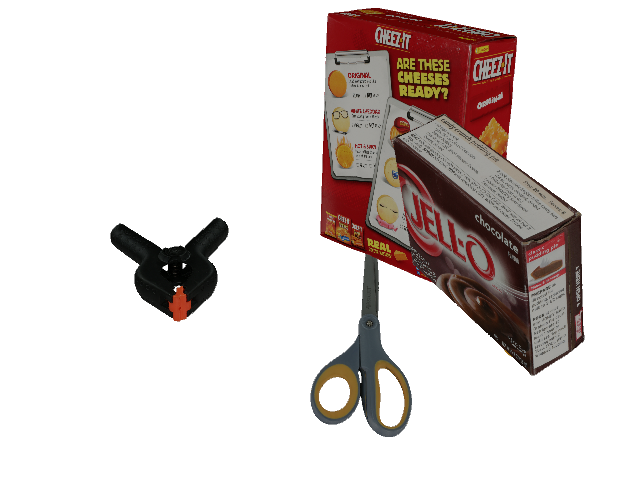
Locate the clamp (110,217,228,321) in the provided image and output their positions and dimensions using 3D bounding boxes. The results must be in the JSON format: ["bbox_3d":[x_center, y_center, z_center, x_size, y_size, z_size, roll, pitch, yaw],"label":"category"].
[{"bbox_3d":[-0.135,0.022,1.052,0.120,0.039,0.172,-14,33,-14],"label":"clamp"}]

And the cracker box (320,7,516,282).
[{"bbox_3d":[0.081,-0.085,0.937,0.071,0.214,0.164,-18,30,-41],"label":"cracker box"}]

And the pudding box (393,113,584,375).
[{"bbox_3d":[0.085,0.000,0.543,0.039,0.090,0.114,-29,43,-17],"label":"pudding box"}]

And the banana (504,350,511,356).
[{"bbox_3d":[0.166,0.057,1.120,0.069,0.037,0.198,-36,40,-13],"label":"banana"}]

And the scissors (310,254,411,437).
[{"bbox_3d":[0.026,0.087,0.958,0.096,0.202,0.016,-9,-35,-9],"label":"scissors"}]
